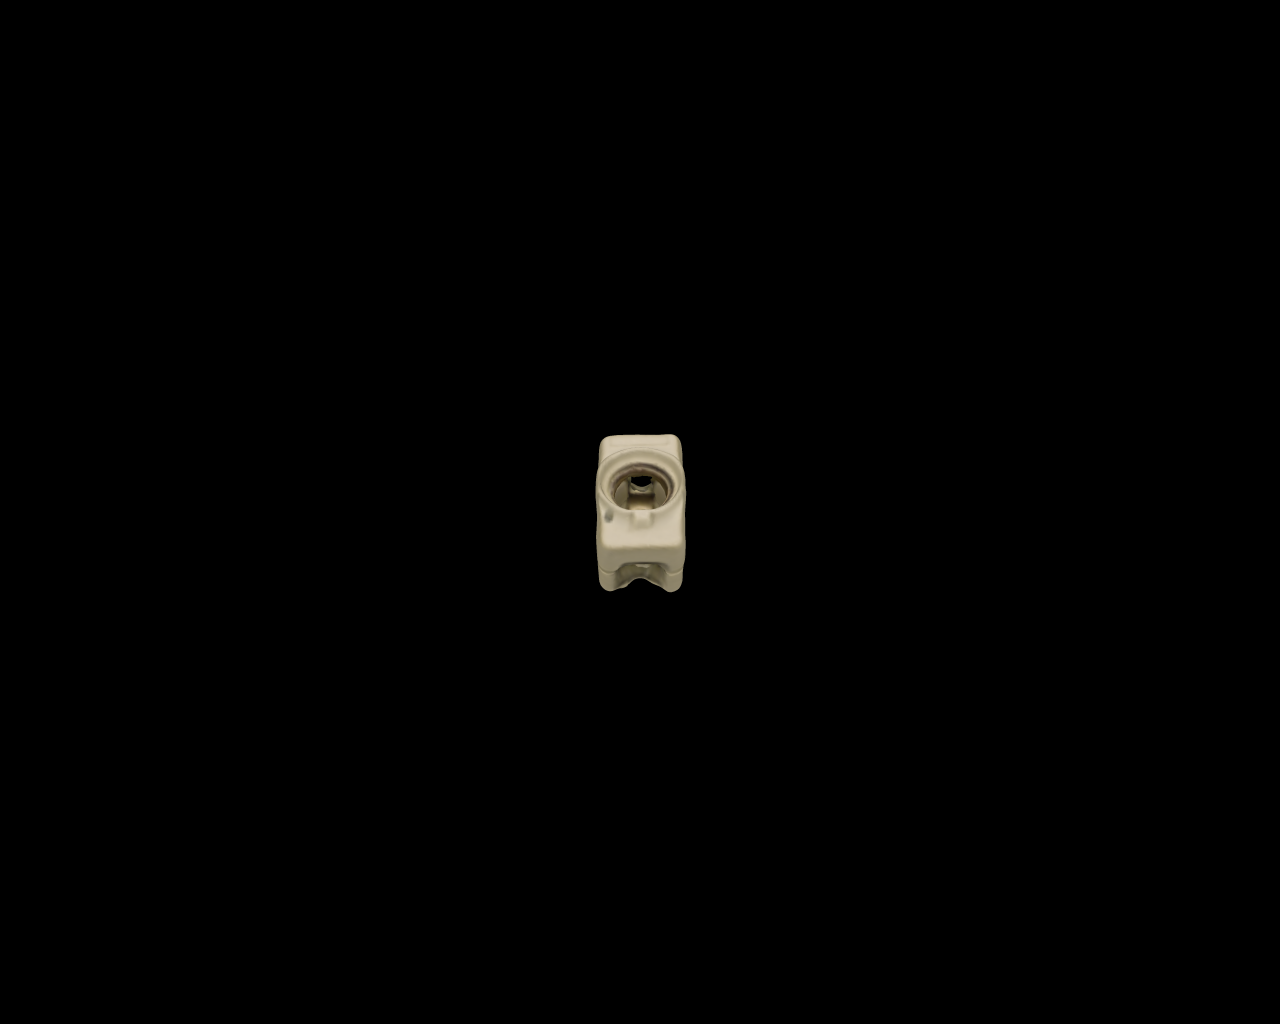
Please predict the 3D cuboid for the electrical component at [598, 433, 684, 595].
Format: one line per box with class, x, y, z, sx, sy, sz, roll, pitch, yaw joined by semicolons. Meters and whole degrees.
electrical component;0.001;-0.003;0.650;0.050;0.090;0.055;0;-39;0
